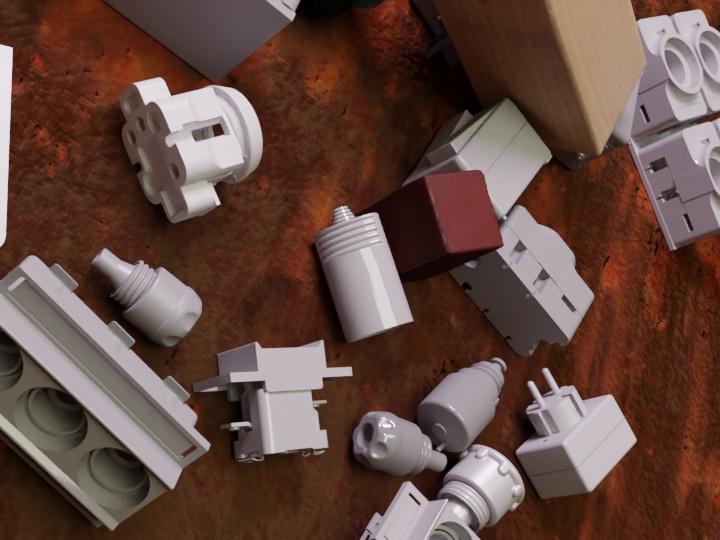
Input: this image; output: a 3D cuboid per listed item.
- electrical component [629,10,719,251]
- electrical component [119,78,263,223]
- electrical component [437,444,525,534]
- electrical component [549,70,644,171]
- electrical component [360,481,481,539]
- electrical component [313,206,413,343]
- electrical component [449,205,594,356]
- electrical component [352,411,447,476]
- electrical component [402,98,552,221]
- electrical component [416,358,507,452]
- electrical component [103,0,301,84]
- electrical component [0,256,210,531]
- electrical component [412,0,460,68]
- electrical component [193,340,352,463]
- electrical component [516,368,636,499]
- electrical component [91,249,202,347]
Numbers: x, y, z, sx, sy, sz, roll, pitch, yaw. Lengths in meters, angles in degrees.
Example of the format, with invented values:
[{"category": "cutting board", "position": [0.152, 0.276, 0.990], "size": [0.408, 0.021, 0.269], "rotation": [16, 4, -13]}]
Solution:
[{"category": "electrical component", "position": [0.283, -0.123, 0.918], "size": [0.105, 0.060, 0.186], "rotation": [-19, 86, -40]}, {"category": "electrical component", "position": [-0.093, -0.072, 0.609], "size": [0.057, 0.058, 0.078], "rotation": [-22, 89, -38]}, {"category": "electrical component", "position": [0.068, 0.143, 0.669], "size": [0.062, 0.048, 0.048], "rotation": [-39, 99, -33]}, {"category": "electrical component", "position": [0.171, -0.127, 0.831], "size": [0.061, 0.062, 0.096], "rotation": [33, 57, -25]}, {"category": "electrical component", "position": [0.035, 0.166, 0.621], "size": [0.081, 0.064, 0.042], "rotation": [48, 53, -14]}, {"category": "electrical component", "position": [0.000, 0.000, 0.665], "size": [0.043, 0.043, 0.081], "rotation": [-14, 83, -40]}, {"category": "electrical component", "position": [0.114, 0.006, 0.747], "size": [0.089, 0.050, 0.055], "rotation": [49, 52, -14]}, {"category": "electrical component", "position": [0.027, 0.109, 0.654], "size": [0.061, 0.035, 0.035], "rotation": [25, 60, -31]}, {"category": "electrical component", "position": [0.082, -0.075, 0.743], "size": [0.061, 0.062, 0.096], "rotation": [50, 51, -13]}, {"category": "electrical component", "position": [0.070, 0.083, 0.692], "size": [0.078, 0.040, 0.040], "rotation": [-40, 100, -40]}, {"category": "electrical component", "position": [-0.110, -0.190, 0.616], "size": [0.150, 0.089, 0.061], "rotation": [35, 56, -23]}, {"category": "electrical component", "position": [-0.139, 0.056, 0.519], "size": [0.121, 0.079, 0.063], "rotation": [48, 23, -15]}, {"category": "electrical component", "position": [0.075, -0.192, 0.793], "size": [0.063, 0.042, 0.081], "rotation": [53, 50, -6]}, {"category": "electrical component", "position": [-0.047, 0.074, 0.604], "size": [0.081, 0.042, 0.063], "rotation": [1, 78, -37]}, {"category": "electrical component", "position": [0.139, 0.104, 0.734], "size": [0.066, 0.047, 0.076], "rotation": [-33, 96, -40]}, {"category": "electrical component", "position": [-0.116, 0.012, 0.576], "size": [0.061, 0.035, 0.035], "rotation": [41, 54, -17]}]
